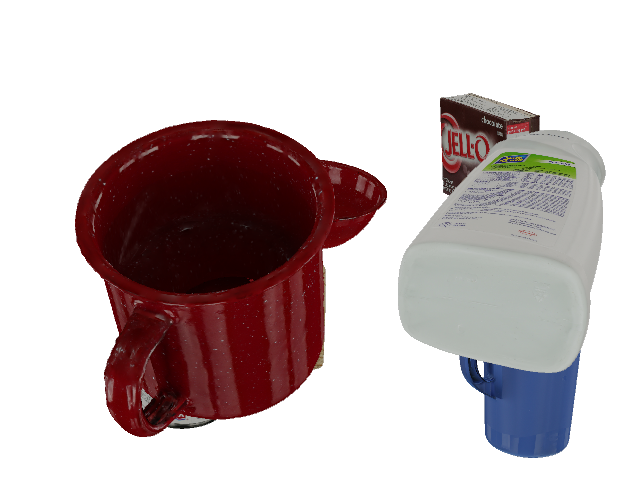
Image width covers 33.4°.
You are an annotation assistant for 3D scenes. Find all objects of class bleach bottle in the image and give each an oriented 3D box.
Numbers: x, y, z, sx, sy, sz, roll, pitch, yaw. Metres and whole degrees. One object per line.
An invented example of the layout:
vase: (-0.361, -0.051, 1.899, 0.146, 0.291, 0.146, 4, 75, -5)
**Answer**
bleach bottle: (0.130, -0.014, 0.643, 0.103, 0.068, 0.250, 11, 27, 20)

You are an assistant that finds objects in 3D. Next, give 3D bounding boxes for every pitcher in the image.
pitcher: (0.257, 0.147, 1.348, 0.149, 0.243, 0.144, 5, 16, 18)

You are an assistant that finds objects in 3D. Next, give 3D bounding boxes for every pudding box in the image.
pudding box: (0.146, -0.074, 0.926, 0.039, 0.090, 0.114, -14, 21, -22)

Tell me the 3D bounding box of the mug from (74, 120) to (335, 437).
mug: (-0.044, 0.023, 0.401, 0.093, 0.117, 0.081, 14, -41, 15)

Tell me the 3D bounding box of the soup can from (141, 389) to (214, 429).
soup can: (-0.092, 0.068, 0.722, 0.068, 0.102, 0.068, 2, 29, -1)

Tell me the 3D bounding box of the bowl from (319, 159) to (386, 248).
bowl: (-0.009, -0.035, 1.180, 0.162, 0.055, 0.162, 4, 27, -2)

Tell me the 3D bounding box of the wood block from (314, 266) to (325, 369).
wood block: (-0.092, 0.047, 0.924, 0.090, 0.090, 0.206, -10, 18, -35)
